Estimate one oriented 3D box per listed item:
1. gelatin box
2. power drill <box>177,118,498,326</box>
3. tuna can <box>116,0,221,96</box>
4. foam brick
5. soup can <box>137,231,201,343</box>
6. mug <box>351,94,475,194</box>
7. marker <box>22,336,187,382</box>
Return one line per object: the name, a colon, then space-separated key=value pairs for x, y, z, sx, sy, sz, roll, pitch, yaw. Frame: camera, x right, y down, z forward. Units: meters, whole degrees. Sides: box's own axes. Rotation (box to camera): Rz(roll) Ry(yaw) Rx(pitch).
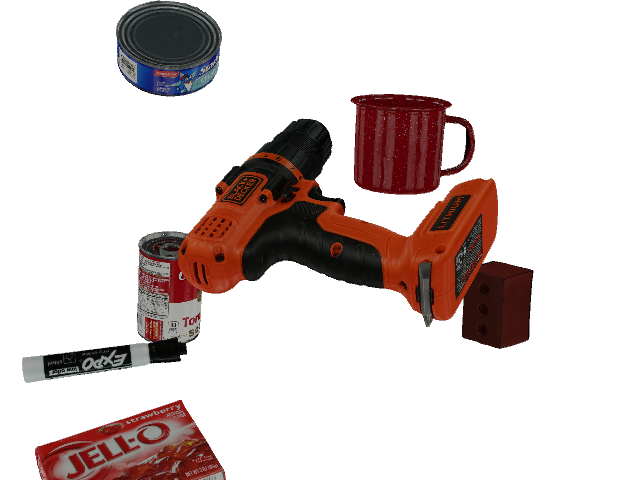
gelatin box: x=-0.105 y=0.129 z=0.586 sx=0.089 sy=0.030 sz=0.073 roll=-15 pitch=29 yaw=-20
power drill: x=0.021 y=-0.018 z=0.725 sx=0.188 sy=0.057 sz=0.184 roll=10 pitch=41 yaw=24
tuna can: x=-0.125 y=-0.158 z=0.882 sx=0.086 sy=0.086 sz=0.034 roll=0 pitch=-40 yaw=-10
foam brick: x=0.183 y=0.066 z=1.106 sx=0.051 sy=0.078 sz=0.053 roll=-13 pitch=20 yaw=-42
soup can: x=-0.157 y=0.050 z=1.115 sx=0.068 sy=0.102 sz=0.068 roll=5 pitch=22 yaw=-2
mug: x=0.085 y=-0.089 z=0.995 sx=0.117 sy=0.081 sz=0.093 roll=3 pitch=15 yaw=2
marker: x=-0.161 y=0.089 z=0.800 sx=0.121 sy=0.020 sz=0.020 roll=-7 pitch=1 yaw=-9
